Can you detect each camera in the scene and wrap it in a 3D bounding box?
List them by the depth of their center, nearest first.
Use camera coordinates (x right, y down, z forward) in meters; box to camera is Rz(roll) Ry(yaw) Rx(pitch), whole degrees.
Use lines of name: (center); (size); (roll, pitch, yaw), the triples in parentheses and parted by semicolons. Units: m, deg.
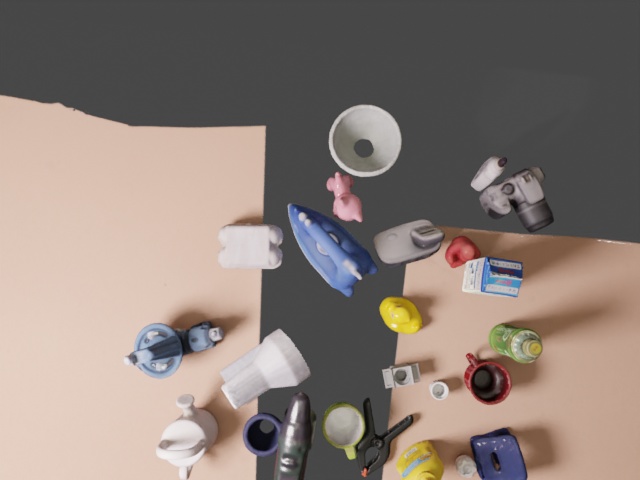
camera: (0.459, -0.082, 1.296); (0.143, 0.101, 0.137); (-27, 85, -1)

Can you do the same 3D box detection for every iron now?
iron: (0.012, 0.005, 1.280); (0.118, 0.141, 0.258); (-44, 86, -2)

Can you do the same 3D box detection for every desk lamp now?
desk lamp: (-0.122, 0.284, 1.225); (0.203, 0.213, 0.118); (-34, 85, -1)

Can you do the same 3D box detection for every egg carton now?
egg carton: (-0.160, 0.014, 1.320); (0.150, 0.069, 0.107); (-1, 85, 1)

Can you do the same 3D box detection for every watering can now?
watering can: (-0.290, 0.424, 1.228); (0.101, 0.194, 0.173); (-21, 85, 0)

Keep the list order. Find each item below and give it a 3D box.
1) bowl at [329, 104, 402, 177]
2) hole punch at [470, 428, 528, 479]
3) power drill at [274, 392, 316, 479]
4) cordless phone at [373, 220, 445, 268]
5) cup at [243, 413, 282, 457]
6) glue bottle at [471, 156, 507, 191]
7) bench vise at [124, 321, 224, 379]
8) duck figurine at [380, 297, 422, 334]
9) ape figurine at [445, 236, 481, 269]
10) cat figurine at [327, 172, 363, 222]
bowl: (0.104, -0.223, 1.329); (0.167, 0.075, 0.167); (0, 85, 2)
hole punch: (0.391, 0.482, 1.258); (0.101, 0.091, 0.109); (-16, 85, 0)
power drill: (-0.052, 0.422, 1.215); (0.075, 0.208, 0.230); (8, 86, 3)
cordless phone: (0.197, 0.004, 1.254); (0.147, 0.185, 0.094); (-20, 85, 0)
cup: (-0.108, 0.419, 1.273); (0.117, 0.095, 0.092); (-21, 85, 0)
glue bottle: (0.383, -0.156, 1.268); (0.037, 0.173, 0.078); (35, 87, 4)
bench vise: (-0.323, 0.220, 1.232); (0.207, 0.220, 0.121); (-34, 85, -1)
duck figurine: (0.185, 0.171, 1.290); (0.104, 0.086, 0.077); (37, 87, 4)
ape figurine: (0.326, 0.027, 1.295); (0.077, 0.092, 0.076); (9, 86, 2)
cat figurine: (0.056, -0.094, 1.299); (0.067, 0.118, 0.128); (-15, 85, 1)
